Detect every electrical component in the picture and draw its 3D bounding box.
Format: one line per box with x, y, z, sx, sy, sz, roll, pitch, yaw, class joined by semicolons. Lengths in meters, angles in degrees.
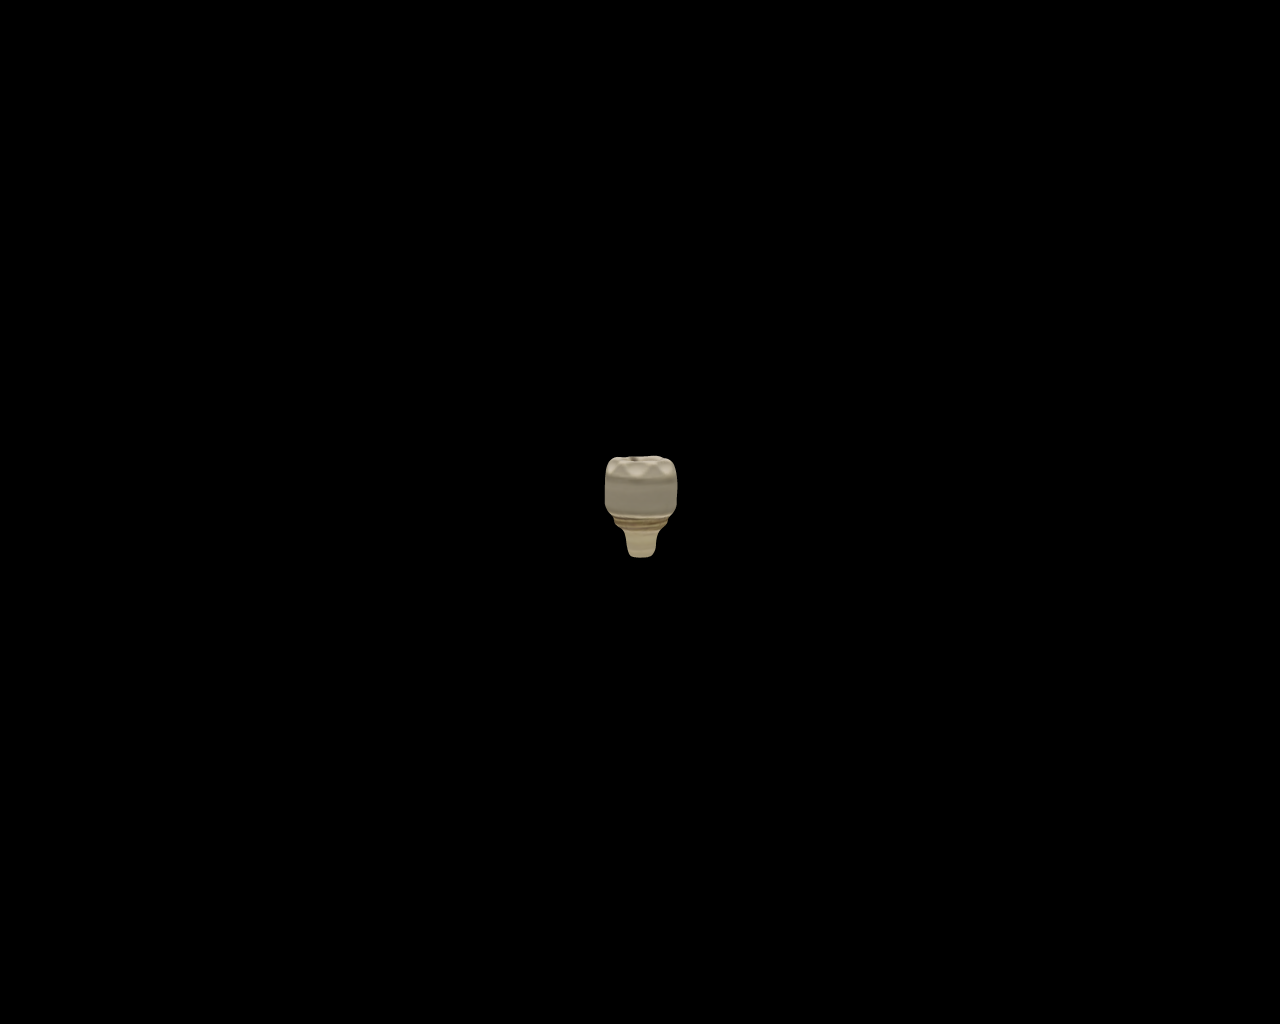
0.001;-0.003;0.650;0.043;0.062;0.043;0;9;0;electrical component
